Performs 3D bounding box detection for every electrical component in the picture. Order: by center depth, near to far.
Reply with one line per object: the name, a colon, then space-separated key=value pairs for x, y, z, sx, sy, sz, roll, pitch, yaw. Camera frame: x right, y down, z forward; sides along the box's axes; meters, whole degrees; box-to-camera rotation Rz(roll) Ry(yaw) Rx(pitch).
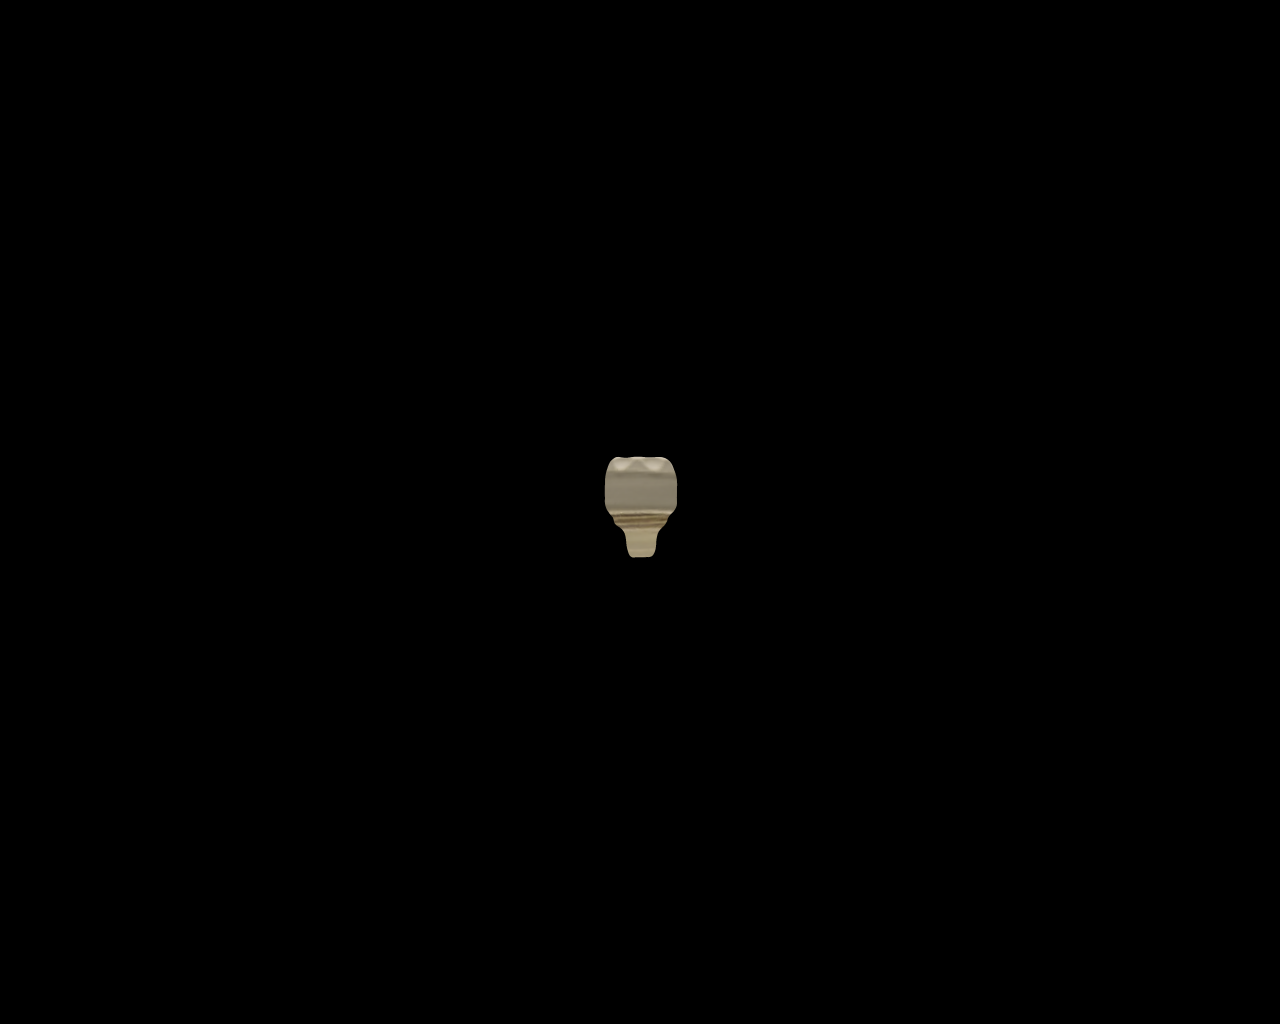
electrical component: x=0.001 y=-0.003 z=0.650 sx=0.043 sy=0.062 sz=0.043 roll=0 pitch=0 yaw=0
